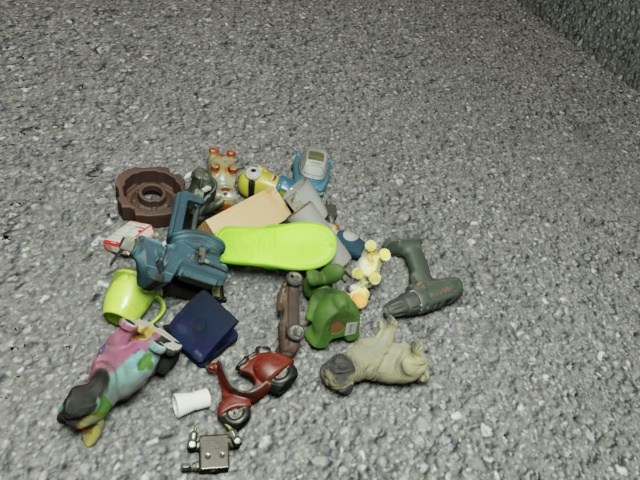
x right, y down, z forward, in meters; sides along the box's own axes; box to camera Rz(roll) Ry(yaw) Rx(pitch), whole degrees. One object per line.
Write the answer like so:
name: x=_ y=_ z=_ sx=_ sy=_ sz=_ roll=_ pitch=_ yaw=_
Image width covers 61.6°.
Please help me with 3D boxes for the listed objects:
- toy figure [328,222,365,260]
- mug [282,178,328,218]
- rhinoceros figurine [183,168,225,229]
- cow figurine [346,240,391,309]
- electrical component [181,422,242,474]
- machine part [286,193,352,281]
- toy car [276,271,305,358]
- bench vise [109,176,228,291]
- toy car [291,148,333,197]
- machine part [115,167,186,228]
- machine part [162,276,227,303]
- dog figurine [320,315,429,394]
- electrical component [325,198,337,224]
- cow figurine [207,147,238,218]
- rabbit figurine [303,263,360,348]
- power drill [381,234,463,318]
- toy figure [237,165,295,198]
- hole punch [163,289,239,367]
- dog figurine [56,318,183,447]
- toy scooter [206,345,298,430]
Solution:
toy figure: x=0.046 y=-0.006 z=1.349 sx=0.155 sy=0.057 sz=0.064 roll=30 pitch=9 yaw=13
mug: x=-0.039 y=-0.081 z=1.333 sx=0.107 sy=0.109 sz=0.081 roll=46 pitch=4 yaw=-16
rhinoceros figurine: x=-0.285 y=-0.085 z=1.231 sx=0.073 sy=0.190 sz=0.112 roll=44 pitch=40 yaw=18
cow figurine: x=0.102 y=0.092 z=1.264 sx=0.068 sy=0.098 sz=0.167 roll=26 pitch=66 yaw=2
electrical component: x=-0.190 y=0.367 z=0.949 sx=0.102 sy=0.045 sz=0.078 roll=6 pitch=46 yaw=-11
machine part: x=-0.003 y=-0.004 z=1.269 sx=0.243 sy=0.079 sz=0.079 roll=54 pitch=50 yaw=-8
toy car: x=-0.068 y=0.156 z=1.145 sx=0.053 sy=0.089 sz=0.202 roll=8 pitch=49 yaw=-15
bench vise: x=-0.283 y=-0.007 z=1.077 sx=0.223 sy=0.129 sz=0.240 roll=16 pitch=59 yaw=-22
toy car: x=-0.022 y=-0.196 z=1.467 sx=0.109 sy=0.102 sz=0.162 roll=11 pitch=45 yaw=-5
machine part: x=-0.406 y=-0.104 z=1.301 sx=0.179 sy=0.056 sz=0.179 roll=9 pitch=48 yaw=-10
machine part: x=-0.272 y=0.100 z=1.163 sx=0.139 sy=0.039 sz=0.084 roll=7 pitch=54 yaw=-30
dog figurine: x=0.114 y=0.273 z=1.106 sx=0.190 sy=0.121 sz=0.172 roll=-41 pitch=73 yaw=-19
electrical component: x=0.012 y=-0.075 z=1.422 sx=0.063 sy=0.021 sz=0.094 roll=5 pitch=49 yaw=-12
cow figurine: x=-0.248 y=-0.138 z=1.349 sx=0.085 sy=0.127 sz=0.195 roll=1 pitch=35 yaw=-16
rabbit figurine: x=0.004 y=0.126 z=1.170 sx=0.121 sy=0.158 sz=0.170 roll=-16 pitch=40 yaw=-17
power drill: x=0.221 y=0.085 z=1.303 sx=0.232 sy=0.086 sz=0.207 roll=-5 pitch=47 yaw=-23
toy figure: x=-0.125 y=-0.130 z=1.392 sx=0.180 sy=0.089 sz=0.082 roll=22 pitch=8 yaw=-9
hole punch: x=-0.234 y=0.177 z=1.081 sx=0.142 sy=0.092 sz=0.116 roll=40 pitch=54 yaw=15
dog figurine: x=-0.366 y=0.254 z=0.969 sx=0.108 sy=0.191 sz=0.219 roll=35 pitch=83 yaw=11
toy scooter: x=-0.141 y=0.264 z=1.040 sx=0.184 sy=0.075 sz=0.135 roll=-34 pitch=64 yaw=-32
